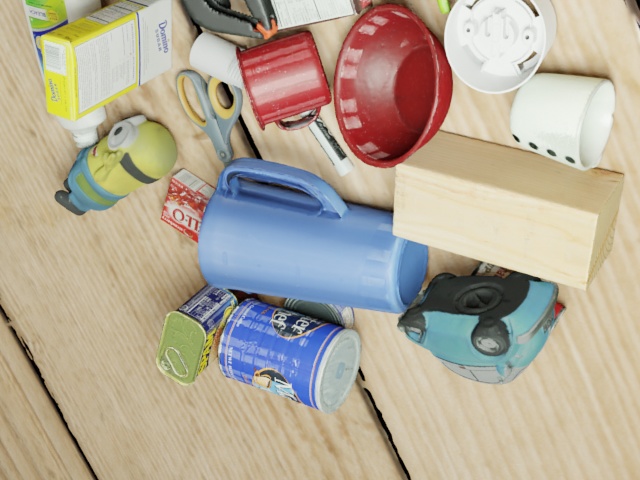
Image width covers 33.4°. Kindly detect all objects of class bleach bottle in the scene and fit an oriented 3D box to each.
[{"bbox_3d":[-0.300,-0.229,1.300,0.103,0.068,0.251,14,126,28],"label":"bleach bottle"}]

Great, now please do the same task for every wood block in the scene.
[{"bbox_3d":[0.186,-0.033,1.073,0.206,0.090,0.090,17,126,25],"label":"wood block"}]

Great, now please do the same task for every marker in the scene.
[{"bbox_3d":[-0.002,-0.125,1.191,0.020,0.020,0.121,-28,100,41],"label":"marker"}]

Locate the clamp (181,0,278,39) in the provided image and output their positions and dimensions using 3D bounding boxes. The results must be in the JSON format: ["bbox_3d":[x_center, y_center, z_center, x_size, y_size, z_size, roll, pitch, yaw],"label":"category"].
[{"bbox_3d":[-0.135,-0.278,1.113,0.210,0.036,0.165,46,121,-6],"label":"clamp"}]

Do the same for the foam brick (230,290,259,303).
[{"bbox_3d":[-0.118,0.091,1.361,0.053,0.078,0.051,-2,114,34],"label":"foam brick"}]

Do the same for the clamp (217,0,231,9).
[{"bbox_3d":[-0.134,-0.321,1.145,0.120,0.039,0.172,28,129,14],"label":"clamp"}]

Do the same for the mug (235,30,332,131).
[{"bbox_3d":[-0.033,-0.163,1.134,0.081,0.093,0.117,-17,134,4],"label":"mug"}]

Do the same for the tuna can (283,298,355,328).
[{"bbox_3d":[-0.001,0.093,1.313,0.086,0.033,0.086,17,125,25],"label":"tuna can"}]

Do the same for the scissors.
[{"bbox_3d":[-0.103,-0.116,1.266,0.096,0.016,0.201,-20,105,40],"label":"scissors"}]

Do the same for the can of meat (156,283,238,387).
[{"bbox_3d":[-0.146,0.112,1.284,0.057,0.083,0.102,28,126,15],"label":"can of meat"}]

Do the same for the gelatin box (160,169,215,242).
[{"bbox_3d":[-0.152,-0.035,1.338,0.089,0.030,0.073,33,131,14],"label":"gelatin box"}]

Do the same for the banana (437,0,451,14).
[{"bbox_3d":[0.153,-0.296,0.973,0.069,0.037,0.198,39,133,-8],"label":"banana"}]

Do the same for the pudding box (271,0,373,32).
[{"bbox_3d":[-0.011,-0.268,1.097,0.114,0.039,0.090,-2,117,38],"label":"pudding box"}]

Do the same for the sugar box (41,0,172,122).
[{"bbox_3d":[-0.233,-0.209,1.188,0.048,0.176,0.093,20,126,21],"label":"sugar box"}]

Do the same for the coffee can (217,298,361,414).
[{"bbox_3d":[-0.036,0.136,1.269,0.140,0.102,0.103,16,125,25],"label":"coffee can"}]

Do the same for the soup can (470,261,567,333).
[{"bbox_3d":[0.202,0.074,1.143,0.102,0.068,0.069,32,130,14],"label":"soup can"}]

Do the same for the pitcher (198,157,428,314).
[{"bbox_3d":[-0.008,0.001,1.201,0.243,0.149,0.145,10,83,25],"label":"pitcher"}]

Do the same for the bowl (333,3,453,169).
[{"bbox_3d":[0.082,-0.152,1.068,0.162,0.055,0.162,4,95,54],"label":"bowl"}]
